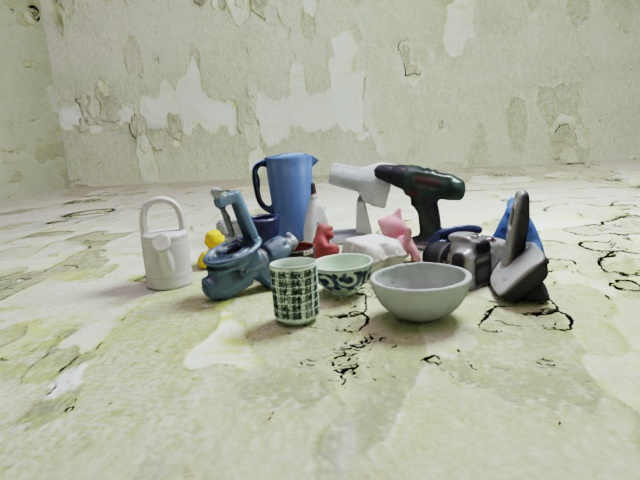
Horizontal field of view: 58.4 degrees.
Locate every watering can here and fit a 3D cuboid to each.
[{"bbox_3d":[-0.330,0.004,1.227,0.101,0.194,0.172,-12,15,-31],"label":"watering can"}]

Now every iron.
[{"bbox_3d":[0.437,-0.036,1.291,0.118,0.141,0.259,0,13,15],"label":"iron"}]

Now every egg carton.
[{"bbox_3d":[0.114,0.031,1.256,0.107,0.069,0.150,-10,14,-25],"label":"egg carton"}]

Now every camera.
[{"bbox_3d":[0.283,0.029,1.138,0.144,0.101,0.136,-14,16,-38],"label":"camera"}]

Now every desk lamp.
[{"bbox_3d":[0.103,-0.103,1.533,0.203,0.214,0.118,-3,13,6],"label":"desk lamp"}]

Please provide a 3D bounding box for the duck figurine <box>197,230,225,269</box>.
[{"bbox_3d":[-0.259,0.019,1.388,0.077,0.086,0.105,0,13,19],"label":"duck figurine"}]

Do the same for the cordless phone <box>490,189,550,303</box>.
[{"bbox_3d":[0.352,0.008,1.013,0.094,0.185,0.147,-2,13,7],"label":"cordless phone"}]

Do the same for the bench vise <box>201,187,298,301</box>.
[{"bbox_3d":[-0.149,-0.004,1.145,0.121,0.220,0.208,6,16,38],"label":"bench vise"}]

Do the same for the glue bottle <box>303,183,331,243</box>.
[{"bbox_3d":[-0.011,-0.061,1.472,0.037,0.173,0.078,7,17,42],"label":"glue bottle"}]

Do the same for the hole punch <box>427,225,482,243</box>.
[{"bbox_3d":[0.295,0.005,1.267,0.109,0.091,0.101,-6,12,-7],"label":"hole punch"}]

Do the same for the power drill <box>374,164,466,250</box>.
[{"bbox_3d":[0.243,-0.084,1.418,0.228,0.208,0.076,2,14,26],"label":"power drill"}]

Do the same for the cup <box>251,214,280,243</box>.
[{"bbox_3d":[-0.140,-0.018,1.499,0.091,0.095,0.118,3,14,30],"label":"cup"}]

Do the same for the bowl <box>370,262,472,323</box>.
[{"bbox_3d":[0.166,0.092,0.947,0.167,0.075,0.167,-4,12,1],"label":"bowl"}]

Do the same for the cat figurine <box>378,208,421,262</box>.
[{"bbox_3d":[0.182,-0.014,1.329,0.067,0.118,0.127,-8,13,-16],"label":"cat figurine"}]

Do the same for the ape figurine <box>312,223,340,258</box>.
[{"bbox_3d":[0.012,0.005,1.355,0.076,0.092,0.078,-5,12,-3],"label":"ape figurine"}]
